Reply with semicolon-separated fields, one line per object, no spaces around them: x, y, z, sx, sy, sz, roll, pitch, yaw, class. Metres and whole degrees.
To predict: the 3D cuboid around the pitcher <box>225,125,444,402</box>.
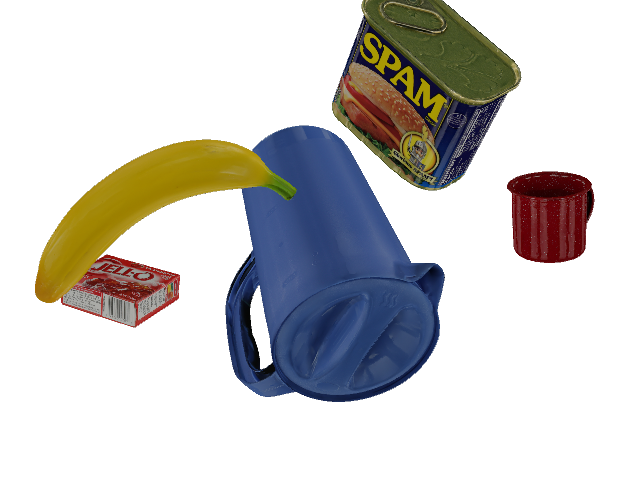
-0.006;0.014;0.906;0.149;0.145;0.243;0;38;-16;pitcher

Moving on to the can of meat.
0.060;-0.092;0.651;0.057;0.102;0.084;-30;-25;-36;can of meat

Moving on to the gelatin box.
-0.190;0.045;1.010;0.089;0.030;0.073;15;25;23;gelatin box

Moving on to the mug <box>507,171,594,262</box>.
0.269;-0.029;1.218;0.117;0.081;0.093;-21;26;-34;mug

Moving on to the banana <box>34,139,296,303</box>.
-0.119;-0.021;0.730;0.198;0.069;0.037;-23;9;7;banana
